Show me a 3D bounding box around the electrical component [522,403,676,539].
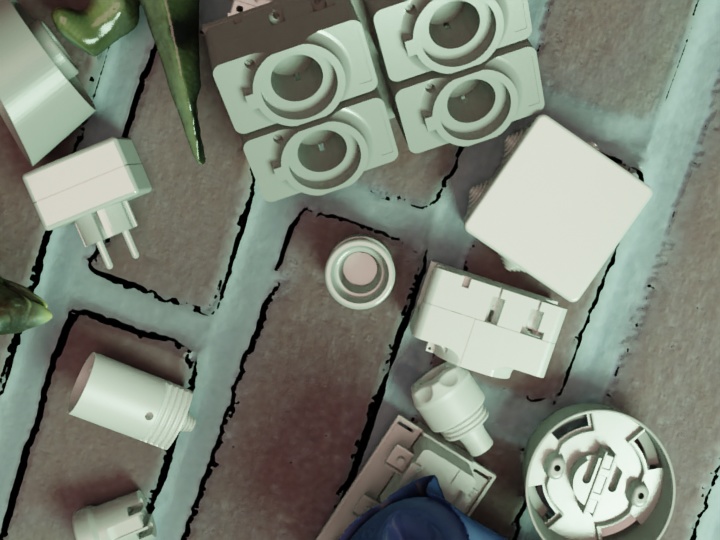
[{"bbox_3d":[0.156,0.139,0.713,0.099,0.064,0.099,0,96,0],"label":"electrical component"}]

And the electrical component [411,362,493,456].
[{"bbox_3d":[0.065,0.095,0.719,0.043,0.043,0.062,-34,97,4],"label":"electrical component"}]

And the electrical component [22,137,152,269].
[{"bbox_3d":[-0.170,-0.039,0.703,0.066,0.047,0.076,-22,96,2],"label":"electrical component"}]

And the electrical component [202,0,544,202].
[{"bbox_3d":[0.012,-0.121,0.659,0.186,0.060,0.105,-19,132,1],"label":"electrical component"}]

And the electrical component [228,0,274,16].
[{"bbox_3d":[-0.065,-0.161,0.689,0.040,0.046,0.040,0,96,0],"label":"electrical component"}]

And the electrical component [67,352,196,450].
[{"bbox_3d":[-0.148,0.089,0.717,0.081,0.043,0.043,25,96,-21],"label":"electrical component"}]

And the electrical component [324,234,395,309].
[{"bbox_3d":[0.000,0.000,0.702,0.045,0.055,0.045,0,96,0],"label":"electrical component"}]

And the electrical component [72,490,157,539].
[{"bbox_3d":[-0.166,0.174,0.731,0.046,0.040,0.040,-22,96,-4],"label":"electrical component"}]

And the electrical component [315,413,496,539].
[{"bbox_3d":[0.026,0.170,0.717,0.079,0.063,0.121,32,95,-4],"label":"electrical component"}]

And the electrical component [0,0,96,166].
[{"bbox_3d":[-0.213,-0.121,0.671,0.064,0.099,0.099,-36,95,-2],"label":"electrical component"}]

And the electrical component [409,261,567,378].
[{"bbox_3d":[0.082,0.036,0.709,0.089,0.050,0.055,18,96,-2],"label":"electrical component"}]

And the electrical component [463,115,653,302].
[{"bbox_3d":[0.125,-0.041,0.701,0.100,0.048,0.099,34,95,-3],"label":"electrical component"}]
